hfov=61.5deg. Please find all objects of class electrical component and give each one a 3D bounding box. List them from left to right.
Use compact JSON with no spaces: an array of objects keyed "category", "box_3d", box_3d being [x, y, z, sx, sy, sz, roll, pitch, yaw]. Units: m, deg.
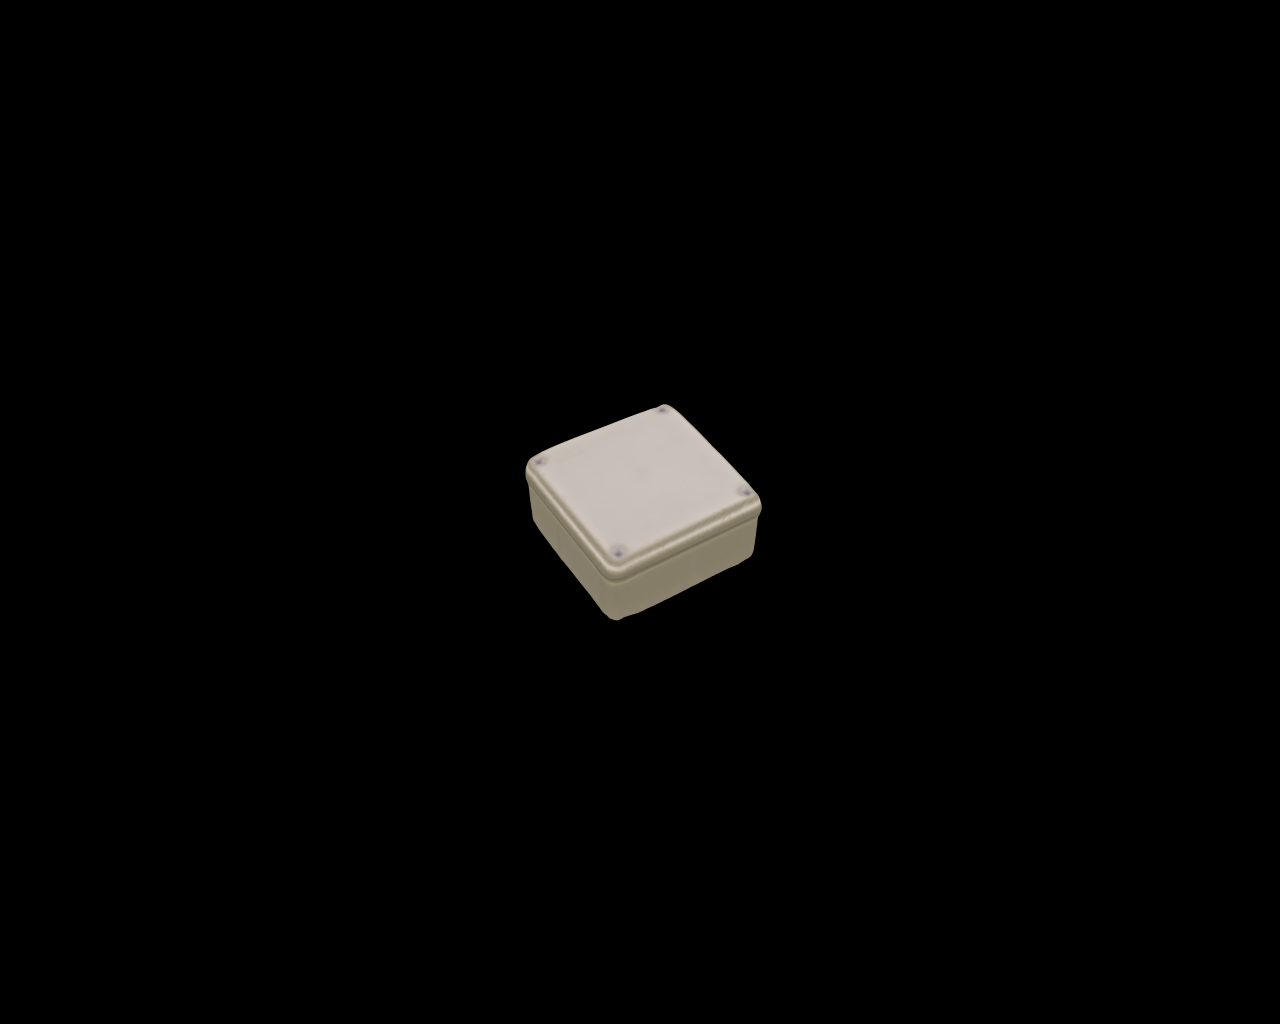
[{"category":"electrical component","box_3d":[0.001,-0.003,0.650,0.109,0.056,0.109,-24,50,-22]}]
